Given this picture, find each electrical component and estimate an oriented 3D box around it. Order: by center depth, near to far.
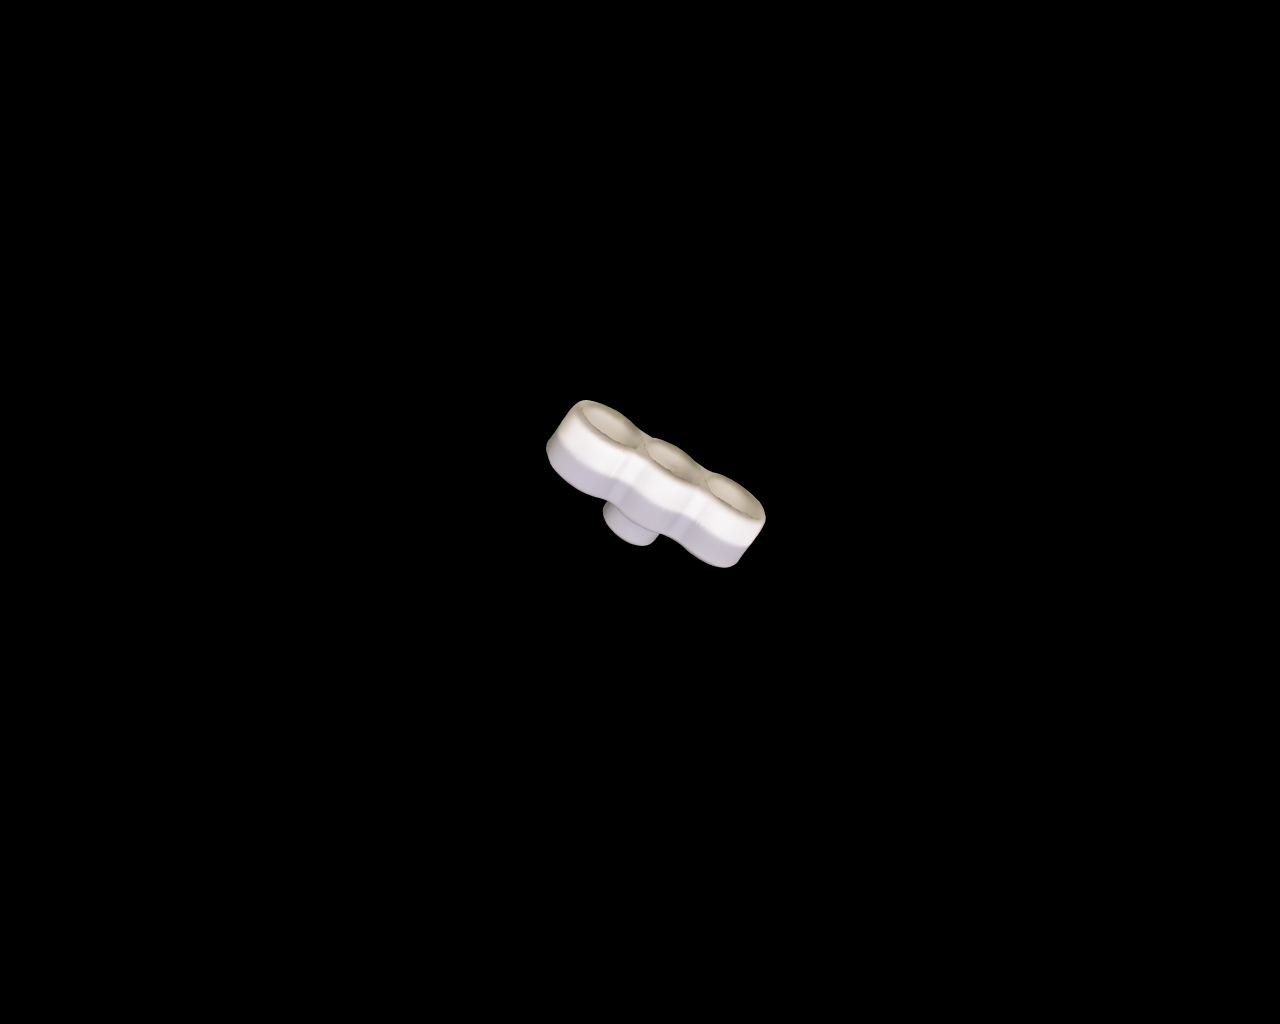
[{"bbox_3d":[0.001,-0.003,0.650,0.138,0.073,0.052,30,23,-14],"label":"electrical component"}]
